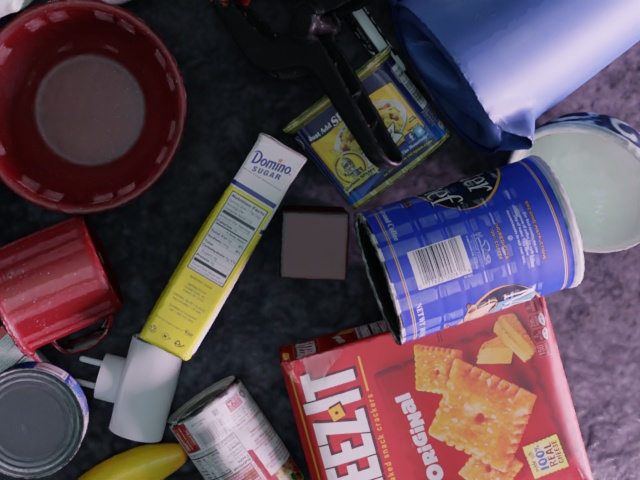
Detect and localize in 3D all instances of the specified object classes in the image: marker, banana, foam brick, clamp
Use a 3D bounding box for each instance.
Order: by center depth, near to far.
[{"bbox_3d":[0.005,-0.165,0.773,0.210,0.036,0.165,33,110,34],"label":"clamp"},{"bbox_3d":[-0.005,0.001,0.827,0.053,0.078,0.051,2,95,-1],"label":"foam brick"},{"bbox_3d":[0.044,-0.157,0.845,0.020,0.020,0.121,-35,95,1],"label":"marker"},{"bbox_3d":[-0.188,0.230,0.859,0.069,0.037,0.198,35,92,-9],"label":"banana"}]

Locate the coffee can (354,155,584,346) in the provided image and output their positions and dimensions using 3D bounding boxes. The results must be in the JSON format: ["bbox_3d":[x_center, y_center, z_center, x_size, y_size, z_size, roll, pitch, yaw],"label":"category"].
[{"bbox_3d":[0.107,0.007,0.784,0.140,0.103,0.103,-18,95,-4],"label":"coffee can"}]

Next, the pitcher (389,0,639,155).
[{"bbox_3d":[0.178,-0.190,0.803,0.243,0.145,0.149,-35,107,-3],"label":"pitcher"}]

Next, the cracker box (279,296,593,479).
[{"bbox_3d":[0.090,0.140,0.845,0.213,0.072,0.164,-15,94,-1],"label":"cracker box"}]

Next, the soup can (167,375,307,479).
[{"bbox_3d":[-0.066,0.167,0.842,0.068,0.068,0.102,-33,95,0],"label":"soup can"}]

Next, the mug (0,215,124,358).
[{"bbox_3d":[-0.199,0.041,0.824,0.081,0.093,0.117,-24,126,-5],"label":"mug"}]

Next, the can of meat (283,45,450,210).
[{"bbox_3d":[0.038,-0.085,0.825,0.102,0.057,0.084,-37,98,16],"label":"can of meat"}]

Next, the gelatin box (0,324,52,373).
[{"bbox_3d":[-0.245,0.121,0.851,0.073,0.030,0.089,-44,96,0],"label":"gelatin box"}]

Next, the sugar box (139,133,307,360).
[{"bbox_3d":[-0.073,0.002,0.817,0.048,0.093,0.176,28,92,-5],"label":"sugar box"}]

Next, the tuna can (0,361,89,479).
[{"bbox_3d":[-0.222,0.137,0.820,0.086,0.034,0.086,0,95,-4],"label":"tuna can"}]

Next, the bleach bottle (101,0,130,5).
[{"bbox_3d":[-0.078,-0.230,0.785,0.251,0.102,0.068,-18,90,19],"label":"bleach bottle"}]

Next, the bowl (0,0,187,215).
[{"bbox_3d":[-0.182,-0.101,0.823,0.162,0.055,0.162,0,94,-2],"label":"bowl"}]
